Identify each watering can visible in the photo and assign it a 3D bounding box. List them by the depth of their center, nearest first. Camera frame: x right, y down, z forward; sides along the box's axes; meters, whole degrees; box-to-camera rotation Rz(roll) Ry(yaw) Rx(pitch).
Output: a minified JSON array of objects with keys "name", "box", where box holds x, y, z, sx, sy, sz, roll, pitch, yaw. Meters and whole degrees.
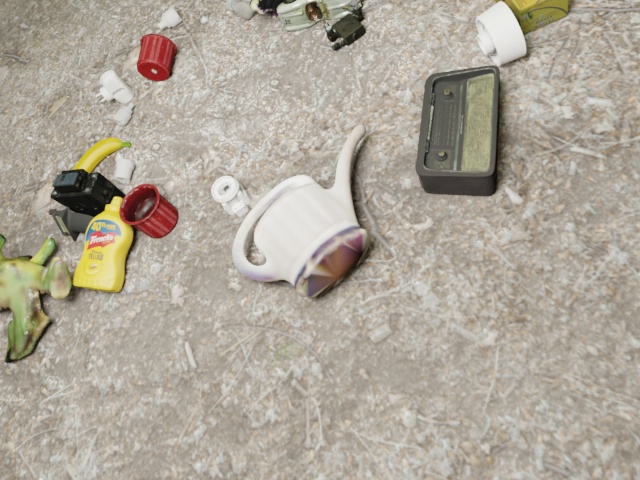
[{"name":"watering can","box":[0.003,-0.045,0.895,0.348,0.102,0.228,-42,57,-4]}]

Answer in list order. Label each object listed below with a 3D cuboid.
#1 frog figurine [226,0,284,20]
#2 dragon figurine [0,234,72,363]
[{"name":"frog figurine","box":[-0.158,-0.604,1.268,0.139,0.120,0.161,-24,39,-32]},{"name":"dragon figurine","box":[-0.649,0.135,1.063,0.406,0.121,0.247,-35,61,18]}]
